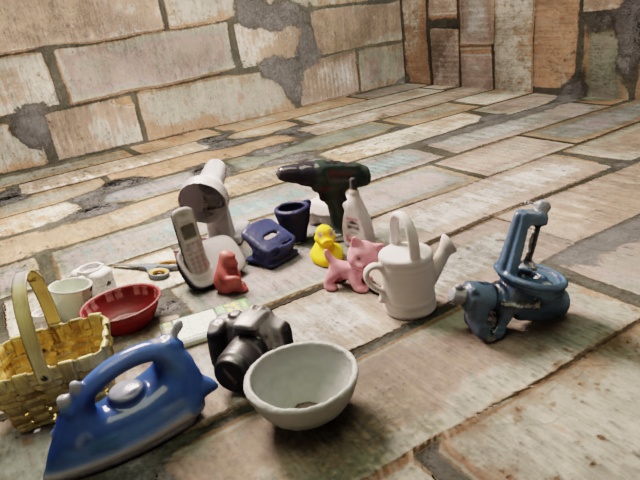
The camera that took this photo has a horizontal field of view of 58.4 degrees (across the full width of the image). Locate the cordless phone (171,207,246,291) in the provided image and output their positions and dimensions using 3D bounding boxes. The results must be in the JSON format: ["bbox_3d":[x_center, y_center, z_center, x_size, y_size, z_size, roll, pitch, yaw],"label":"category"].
[{"bbox_3d":[-0.252,0.006,1.271,0.148,0.185,0.093,-27,29,-37],"label":"cordless phone"}]

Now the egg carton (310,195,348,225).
[{"bbox_3d":[0.033,-0.079,1.529,0.149,0.069,0.107,9,28,35],"label":"egg carton"}]

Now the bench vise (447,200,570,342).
[{"bbox_3d":[0.315,0.052,0.929,0.208,0.220,0.121,-19,25,-25],"label":"bench vise"}]

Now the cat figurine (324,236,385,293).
[{"bbox_3d":[0.067,0.042,1.168,0.127,0.118,0.067,0,24,19],"label":"cat figurine"}]

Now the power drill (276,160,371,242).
[{"bbox_3d":[0.017,-0.099,1.401,0.230,0.209,0.075,-14,23,-13],"label":"power drill"}]

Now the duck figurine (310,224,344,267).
[{"bbox_3d":[0.012,0.005,1.316,0.077,0.086,0.104,-11,23,-8],"label":"duck figurine"}]

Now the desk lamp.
[{"bbox_3d":[-0.267,-0.087,1.460,0.117,0.214,0.203,-4,23,9],"label":"desk lamp"}]

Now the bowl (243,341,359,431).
[{"bbox_3d":[-0.023,0.221,0.829,0.167,0.075,0.167,-7,23,3],"label":"bowl"}]

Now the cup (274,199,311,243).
[{"bbox_3d":[-0.057,-0.047,1.450,0.091,0.095,0.118,9,28,35],"label":"cup"}]

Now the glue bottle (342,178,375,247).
[{"bbox_3d":[0.084,-0.064,1.341,0.077,0.173,0.037,10,29,36],"label":"glue bottle"}]

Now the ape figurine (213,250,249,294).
[{"bbox_3d":[-0.195,0.066,1.231,0.076,0.092,0.078,-4,23,10],"label":"ape figurine"}]

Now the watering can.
[{"bbox_3d":[0.164,0.036,1.050,0.173,0.194,0.100,-23,27,-32],"label":"watering can"}]

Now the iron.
[{"bbox_3d":[-0.284,0.224,0.822,0.259,0.141,0.118,-25,28,-36],"label":"iron"}]

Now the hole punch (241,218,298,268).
[{"bbox_3d":[-0.117,0.004,1.352,0.100,0.091,0.109,11,29,38],"label":"hole punch"}]

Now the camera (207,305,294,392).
[{"bbox_3d":[-0.132,0.175,0.941,0.142,0.101,0.137,1,24,21],"label":"camera"}]
